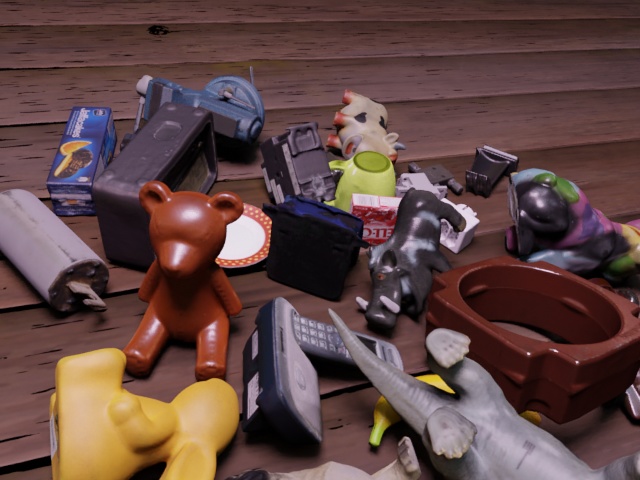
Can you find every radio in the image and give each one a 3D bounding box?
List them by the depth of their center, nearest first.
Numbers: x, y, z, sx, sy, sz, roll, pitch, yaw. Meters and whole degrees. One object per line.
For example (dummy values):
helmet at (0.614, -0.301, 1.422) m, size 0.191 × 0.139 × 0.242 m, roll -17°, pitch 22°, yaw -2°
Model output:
radio at (-0.213, -0.081, 0.731) m, size 0.073 × 0.131 × 0.230 m, roll 12°, pitch 43°, yaw 5°

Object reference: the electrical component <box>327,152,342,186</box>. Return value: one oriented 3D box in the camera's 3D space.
electrical component at (0.004, -0.117, 0.868) m, size 0.078 × 0.045 × 0.102 m, roll -19°, pitch 50°, yaw -25°

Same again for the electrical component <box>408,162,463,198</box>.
electrical component at (0.193, -0.104, 0.904) m, size 0.063 × 0.021 × 0.094 m, roll -19°, pitch 49°, yaw -27°

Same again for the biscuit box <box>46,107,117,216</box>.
biscuit box at (-0.352, -0.124, 0.804) m, size 0.063 × 0.059 × 0.203 m, roll -1°, pitch 44°, yaw -11°

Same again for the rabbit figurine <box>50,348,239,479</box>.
rabbit figurine at (-0.148, 0.175, 0.490) m, size 0.173 × 0.121 × 0.162 m, roll 1°, pitch 42°, yaw -37°

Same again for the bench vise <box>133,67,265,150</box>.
bench vise at (-0.179, -0.223, 0.905) m, size 0.224 × 0.128 × 0.240 m, roll 12°, pitch 22°, yaw 16°

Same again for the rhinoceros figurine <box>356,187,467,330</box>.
rhinoceros figurine at (0.113, 0.025, 0.681) m, size 0.112 × 0.073 × 0.190 m, roll 30°, pitch 73°, yaw -27°

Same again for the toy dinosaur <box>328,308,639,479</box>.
toy dinosaur at (0.171, 0.206, 0.480) m, size 0.131 × 0.191 × 0.405 m, roll -34°, pitch 46°, yaw -23°

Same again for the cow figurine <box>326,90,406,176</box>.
cow figurine at (0.080, -0.176, 0.916) m, size 0.127 × 0.085 × 0.195 m, roll 15°, pitch 37°, yaw 0°

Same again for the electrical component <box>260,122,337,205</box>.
electrical component at (-0.037, -0.099, 0.778) m, size 0.058 × 0.114 × 0.134 m, roll -15°, pitch 5°, yaw -25°

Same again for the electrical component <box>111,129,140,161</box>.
electrical component at (-0.269, -0.119, 0.806) m, size 0.048 × 0.074 × 0.119 m, roll 8°, pitch 40°, yaw -1°

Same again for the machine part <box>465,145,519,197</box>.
machine part at (0.295, -0.123, 0.931) m, size 0.084 × 0.039 × 0.139 m, roll 34°, pitch 47°, yaw 17°

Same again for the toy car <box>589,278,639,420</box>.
toy car at (0.376, 0.127, 0.671) m, size 0.089 × 0.053 × 0.202 m, roll 9°, pitch 42°, yaw -5°

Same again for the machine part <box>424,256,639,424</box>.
machine part at (0.236, 0.102, 0.607) m, size 0.201 × 0.087 × 0.201 m, roll -10°, pitch 28°, yaw -32°

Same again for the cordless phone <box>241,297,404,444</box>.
cordless phone at (0.013, 0.148, 0.572) m, size 0.184 × 0.088 × 0.147 m, roll 16°, pitch 34°, yaw -19°

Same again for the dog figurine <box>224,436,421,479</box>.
dog figurine at (0.010, 0.265, 0.449) m, size 0.191 × 0.121 × 0.172 m, roll -20°, pitch 59°, yaw 2°

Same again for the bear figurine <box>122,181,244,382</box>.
bear figurine at (-0.141, 0.045, 0.564) m, size 0.120 × 0.195 × 0.132 m, roll 10°, pitch 44°, yaw -3°

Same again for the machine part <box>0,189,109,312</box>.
machine part at (-0.337, 0.010, 0.654) m, size 0.243 × 0.079 × 0.079 m, roll 34°, pitch 49°, yaw 24°

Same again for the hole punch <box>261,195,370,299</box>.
hole punch at (-0.001, -0.002, 0.702) m, size 0.142 × 0.115 × 0.092 m, roll 21°, pitch 36°, yaw 12°

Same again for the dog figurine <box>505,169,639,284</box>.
dog figurine at (0.372, -0.016, 0.738) m, size 0.219 × 0.191 × 0.108 m, roll -4°, pitch 36°, yaw 8°
